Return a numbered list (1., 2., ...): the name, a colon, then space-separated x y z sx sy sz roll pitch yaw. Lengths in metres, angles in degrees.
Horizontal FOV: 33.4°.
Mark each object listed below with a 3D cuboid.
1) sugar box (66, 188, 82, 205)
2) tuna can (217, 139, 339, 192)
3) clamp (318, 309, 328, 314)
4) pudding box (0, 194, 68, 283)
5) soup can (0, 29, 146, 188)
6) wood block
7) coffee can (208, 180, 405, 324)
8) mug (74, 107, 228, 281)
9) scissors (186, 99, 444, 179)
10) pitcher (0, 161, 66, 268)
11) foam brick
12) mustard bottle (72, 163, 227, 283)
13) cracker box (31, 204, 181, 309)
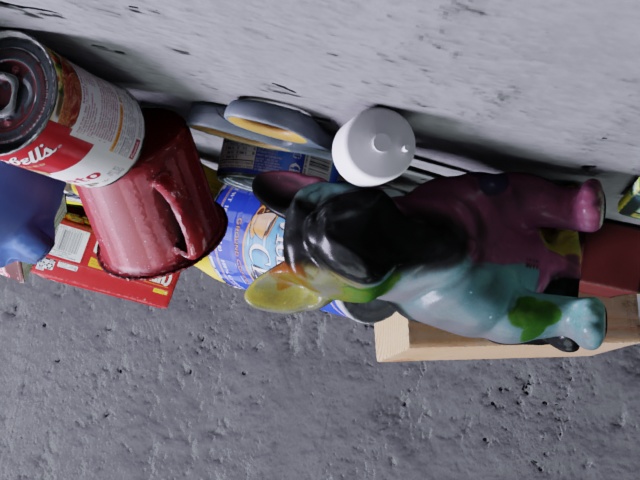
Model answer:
1. sugar box: -0.271 -0.063 1.066 0.176 0.048 0.093 9 175 28
2. tuna can: -0.029 -0.051 0.747 0.086 0.034 0.086 11 175 1
3. clamp: 0.057 0.015 0.975 0.165 0.036 0.210 -3 151 12
4. pudding box: -0.264 -0.027 0.954 0.039 0.090 0.114 22 148 1
5. soup can: -0.151 -0.070 0.602 0.069 0.068 0.102 9 175 20
6. wood block: 0.157 0.053 0.914 0.206 0.090 0.091 0 168 -14
7. coffee can: -0.005 0.001 0.831 0.141 0.103 0.102 12 177 42
8. mug: -0.109 -0.028 0.690 0.093 0.081 0.117 -29 -142 -18
9. scissors: 0.017 -0.058 0.669 0.201 0.016 0.096 12 175 -10
10. pitcher: -0.263 -0.066 0.646 0.149 0.145 0.243 -2 170 5
11. foam brick: 0.221 0.015 0.843 0.051 0.053 0.078 11 174 -1
12. mustard bottle: -0.116 -0.025 0.865 0.058 0.096 0.191 -7 164 42
13. cracker box: -0.262 -0.003 1.215 0.164 0.072 0.214 18 -172 -26
